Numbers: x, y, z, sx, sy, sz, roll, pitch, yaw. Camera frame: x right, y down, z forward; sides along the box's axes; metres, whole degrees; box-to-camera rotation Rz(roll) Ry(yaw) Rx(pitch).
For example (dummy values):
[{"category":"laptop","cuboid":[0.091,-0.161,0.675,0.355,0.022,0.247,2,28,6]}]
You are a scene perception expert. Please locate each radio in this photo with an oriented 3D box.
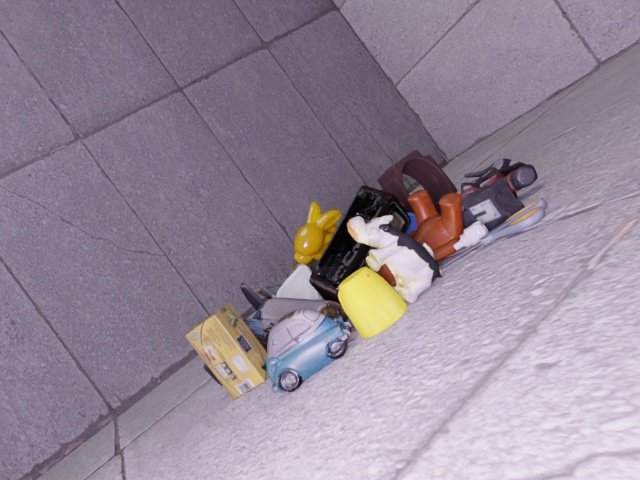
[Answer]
[{"category":"radio","cuboid":[0.079,0.019,1.019,0.229,0.073,0.131,-61,-33,-13]}]

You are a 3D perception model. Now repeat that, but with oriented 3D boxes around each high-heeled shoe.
[{"category":"high-heeled shoe","cuboid":[0.392,-0.110,1.197,0.145,0.086,0.249,-3,33,18]}]

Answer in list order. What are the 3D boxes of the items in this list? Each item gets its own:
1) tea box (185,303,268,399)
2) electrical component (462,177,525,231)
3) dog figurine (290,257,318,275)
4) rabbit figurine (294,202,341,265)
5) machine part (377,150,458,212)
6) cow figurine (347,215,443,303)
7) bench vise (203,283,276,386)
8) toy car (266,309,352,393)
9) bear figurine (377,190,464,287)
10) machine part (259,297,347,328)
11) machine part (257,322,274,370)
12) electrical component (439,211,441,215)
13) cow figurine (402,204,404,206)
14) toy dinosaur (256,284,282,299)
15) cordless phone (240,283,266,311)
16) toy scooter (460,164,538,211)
[{"category":"tea box","cuboid":[-0.182,0.227,1.104,0.098,0.169,0.068,-34,2,25]},{"category":"electrical component","cuboid":[0.297,-0.055,0.965,0.048,0.075,0.119,-38,-1,-29]},{"category":"dog figurine","cuboid":[-0.012,0.102,1.369,0.121,0.172,0.190,-47,-4,-10]},{"category":"rabbit figurine","cuboid":[-0.003,-0.004,1.304,0.173,0.122,0.162,0,-69,-69]},{"category":"machine part","cuboid":[0.267,-0.129,1.463,0.201,0.201,0.087,-37,0,-41]},{"category":"cow figurine","cuboid":[0.124,0.014,0.883,0.098,0.167,0.068,-38,-4,-11]},{"category":"bench vise","cuboid":[-0.159,0.225,1.253,0.224,0.128,0.241,-25,26,42]},{"category":"toy car","cuboid":[-0.031,0.167,0.875,0.161,0.103,0.109,-38,2,12]},{"category":"bear figurine","cuboid":[0.166,0.007,0.971,0.196,0.131,0.120,-30,24,-24]},{"category":"machine part","cuboid":[-0.033,0.148,1.009,0.243,0.079,0.079,-5,25,48]},{"category":"machine part","cuboid":[-0.075,0.203,0.988,0.084,0.039,0.138,-31,-37,-16]},{"category":"electrical component","cuboid":[0.291,-0.039,1.243,0.078,0.045,0.102,-64,-6,9]},{"category":"cow figurine","cuboid":[0.169,-0.037,1.383,0.085,0.195,0.127,1,-52,-40]},{"category":"toy dinosaur","cuboid":[0.005,0.115,1.702,0.405,0.131,0.192,-30,1,-4]},{"category":"cordless phone","cuboid":[-0.150,0.187,1.413,0.089,0.184,0.146,-41,2,-7]},{"category":"toy scooter","cuboid":[0.335,-0.087,1.069,0.184,0.075,0.135,-33,2,2]}]
